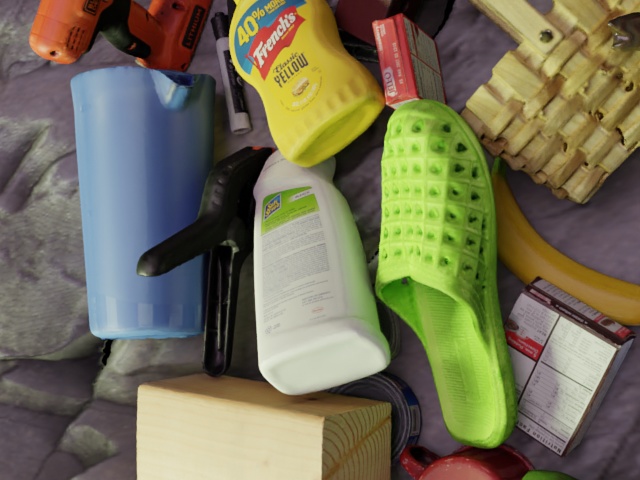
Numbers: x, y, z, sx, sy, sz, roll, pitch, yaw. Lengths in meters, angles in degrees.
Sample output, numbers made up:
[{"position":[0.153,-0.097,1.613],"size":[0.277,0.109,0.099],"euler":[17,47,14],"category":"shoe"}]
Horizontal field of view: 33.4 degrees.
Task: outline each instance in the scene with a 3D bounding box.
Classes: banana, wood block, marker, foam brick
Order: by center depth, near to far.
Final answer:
[{"position":[0.189,0.012,0.854],"size":[0.198,0.037,0.070],"euler":[46,106,22],"category":"banana"},{"position":[-0.051,0.170,0.891],"size":[0.207,0.090,0.090],"euler":[3,93,39],"category":"wood block"},{"position":[0.054,-0.213,0.920],"size":[0.051,0.052,0.078],"euler":[33,124,22],"category":"foam brick"},{"position":[-0.086,-0.160,1.014],"size":[0.020,0.020,0.121],"euler":[-16,78,23],"category":"marker"}]

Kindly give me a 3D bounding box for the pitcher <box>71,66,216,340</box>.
[{"position":[-0.164,-0.031,0.987],"size":[0.145,0.149,0.243],"euler":[-2,86,10],"category":"pitcher"}]

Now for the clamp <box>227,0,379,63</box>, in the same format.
[{"position":[-0.034,-0.171,0.970],"size":[0.172,0.039,0.120],"euler":[36,74,27],"category":"clamp"}]

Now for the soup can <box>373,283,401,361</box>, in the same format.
[{"position":[0.010,0.079,0.914],"size":[0.102,0.068,0.068],"euler":[-14,78,23],"category":"soup can"}]

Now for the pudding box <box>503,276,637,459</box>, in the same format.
[{"position":[0.179,0.099,0.831],"size":[0.090,0.039,0.114],"euler":[32,121,24],"category":"pudding box"}]

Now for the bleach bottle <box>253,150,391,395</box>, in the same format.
[{"position":[-0.006,0.001,0.891],"size":[0.103,0.068,0.251],"euler":[-20,48,18],"category":"bleach bottle"}]

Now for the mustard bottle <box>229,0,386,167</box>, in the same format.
[{"position":[-0.026,-0.163,0.910],"size":[0.096,0.058,0.192],"euler":[-39,63,21],"category":"mustard bottle"}]

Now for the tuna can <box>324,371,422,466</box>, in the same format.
[{"position":[0.042,0.153,0.909],"size":[0.086,0.033,0.086],"euler":[-3,83,25],"category":"tuna can"}]

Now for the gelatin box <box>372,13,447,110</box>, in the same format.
[{"position":[0.076,-0.141,0.896],"size":[0.030,0.089,0.073],"euler":[-14,79,23],"category":"gelatin box"}]

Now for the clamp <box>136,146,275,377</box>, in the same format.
[{"position":[-0.084,0.005,0.942],"size":[0.036,0.164,0.209],"euler":[6,48,23],"category":"clamp"}]

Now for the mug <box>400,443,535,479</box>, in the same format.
[{"position":[0.113,0.200,0.844],"size":[0.117,0.081,0.093],"euler":[37,100,24],"category":"mug"}]

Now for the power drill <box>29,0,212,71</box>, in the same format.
[{"position":[-0.172,-0.236,0.971],"size":[0.057,0.187,0.184],"euler":[26,97,27],"category":"power drill"}]
